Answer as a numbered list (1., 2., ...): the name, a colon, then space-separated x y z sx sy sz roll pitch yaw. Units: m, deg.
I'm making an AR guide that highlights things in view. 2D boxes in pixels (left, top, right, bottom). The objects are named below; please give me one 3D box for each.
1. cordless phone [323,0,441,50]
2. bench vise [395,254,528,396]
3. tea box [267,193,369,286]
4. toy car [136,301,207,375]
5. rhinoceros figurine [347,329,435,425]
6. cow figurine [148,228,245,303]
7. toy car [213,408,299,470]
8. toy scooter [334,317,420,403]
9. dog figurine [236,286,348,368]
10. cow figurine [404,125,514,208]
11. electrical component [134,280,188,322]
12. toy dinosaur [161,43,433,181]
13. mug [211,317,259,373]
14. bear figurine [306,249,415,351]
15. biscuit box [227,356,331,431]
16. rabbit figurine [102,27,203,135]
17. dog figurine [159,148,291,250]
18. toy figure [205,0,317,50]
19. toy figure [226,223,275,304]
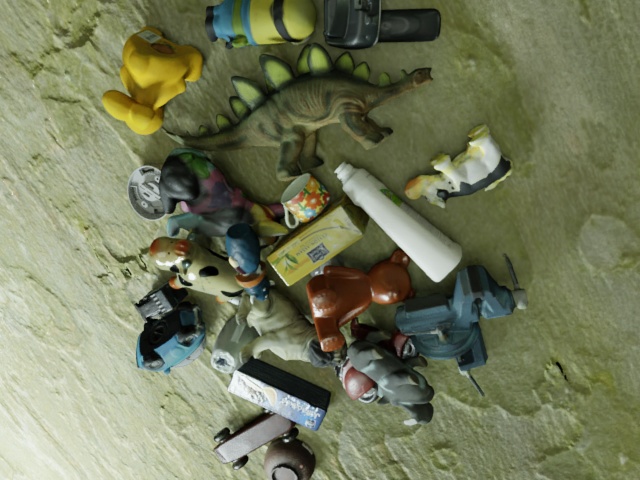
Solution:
1. cordless phone: 0.096 -0.368 0.820 0.184 0.089 0.146 -1 108 0
2. bench vise: 0.255 0.153 0.940 0.224 0.129 0.240 -21 126 6
3. tea box: -0.002 -0.003 0.943 0.169 0.098 0.068 -36 99 22
4. toy car: -0.283 0.200 1.074 0.162 0.109 0.102 -33 135 11
5. rhinoceros figurine: 0.129 0.243 0.931 0.190 0.073 0.112 44 121 -6
6. cow figurine: -0.211 0.048 0.949 0.194 0.085 0.127 26 148 -35
7. toy car: -0.136 0.409 1.136 0.202 0.053 0.089 -34 94 16
8. toy scooter: 0.088 0.216 1.010 0.135 0.075 0.184 37 110 -9
9. dog figurine: -0.045 0.149 0.994 0.191 0.121 0.172 -6 94 12
10. cow figurine: 0.226 -0.102 0.883 0.167 0.068 0.098 -35 105 21
11. electrical component: -0.296 0.107 1.055 0.119 0.075 0.047 -27 102 15
12. toy dinosaur: -0.048 -0.205 0.887 0.472 0.105 0.198 -18 98 17
13. mug: -0.163 0.201 1.041 0.081 0.107 0.109 30 114 -1
14. bear figurine: 0.079 0.097 0.927 0.196 0.132 0.120 -9 112 -4
15. biscuit box: -0.080 0.307 1.085 0.203 0.063 0.059 23 113 3
16. rabbit figurine: -0.285 -0.244 0.905 0.122 0.162 0.173 24 130 -10
17. dog figurine: -0.155 -0.066 0.945 0.219 0.108 0.191 6 129 5
18. toy figure: -0.094 -0.345 0.849 0.180 0.089 0.082 2 114 8
19. toy figure: -0.121 0.042 0.928 0.064 0.058 0.154 -20 129 -11
